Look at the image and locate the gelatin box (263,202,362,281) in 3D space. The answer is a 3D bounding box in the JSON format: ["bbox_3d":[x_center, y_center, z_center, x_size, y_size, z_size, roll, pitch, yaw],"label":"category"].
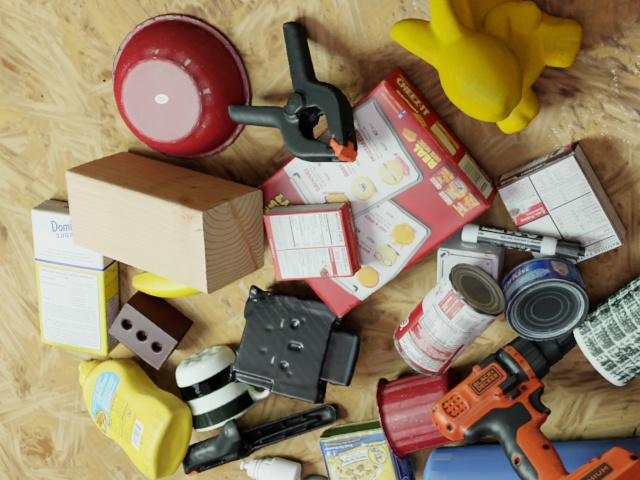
[{"bbox_3d":[-0.007,0.001,1.086,0.089,0.030,0.073,-4,109,22],"label":"gelatin box"}]

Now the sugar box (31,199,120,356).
[{"bbox_3d":[-0.287,0.044,1.265,0.093,0.048,0.176,9,111,14],"label":"sugar box"}]

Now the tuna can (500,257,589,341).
[{"bbox_3d":[0.225,0.060,1.071,0.086,0.034,0.086,-2,128,-2],"label":"tuna can"}]

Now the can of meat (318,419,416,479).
[{"bbox_3d":[0.054,0.255,1.230,0.102,0.057,0.084,-14,92,21],"label":"can of meat"}]

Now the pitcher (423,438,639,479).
[{"bbox_3d":[0.242,0.285,1.157,0.243,0.144,0.149,-3,101,21],"label":"pitcher"}]

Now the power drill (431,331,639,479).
[{"bbox_3d":[0.232,0.182,1.070,0.184,0.188,0.057,-37,144,-7],"label":"power drill"}]

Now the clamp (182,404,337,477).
[{"bbox_3d":[-0.089,0.238,1.260,0.210,0.164,0.036,-35,65,47],"label":"clamp"}]

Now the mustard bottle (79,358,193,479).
[{"bbox_3d":[-0.231,0.196,1.271,0.192,0.058,0.096,31,116,38],"label":"mustard bottle"}]

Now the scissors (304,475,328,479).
[{"bbox_3d":[0.052,0.342,1.300,0.202,0.016,0.096,10,115,13],"label":"scissors"}]

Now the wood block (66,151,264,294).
[{"bbox_3d":[-0.166,-0.024,1.131,0.206,0.090,0.091,16,118,35],"label":"wood block"}]

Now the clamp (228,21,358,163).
[{"bbox_3d":[-0.015,-0.140,1.056,0.172,0.039,0.120,37,110,36],"label":"clamp"}]

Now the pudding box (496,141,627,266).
[{"bbox_3d":[0.241,-0.029,1.068,0.090,0.039,0.113,-26,105,26],"label":"pudding box"}]

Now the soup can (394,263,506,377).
[{"bbox_3d":[0.129,0.080,1.069,0.068,0.068,0.102,37,124,0],"label":"soup can"}]

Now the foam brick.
[{"bbox_3d":[-0.200,0.103,1.257,0.078,0.051,0.053,36,118,0],"label":"foam brick"}]

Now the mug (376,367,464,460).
[{"bbox_3d":[0.121,0.194,1.181,0.082,0.093,0.117,-18,137,18],"label":"mug"}]

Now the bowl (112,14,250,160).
[{"bbox_3d":[-0.158,-0.154,1.132,0.162,0.055,0.162,6,114,15],"label":"bowl"}]

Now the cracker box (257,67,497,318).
[{"bbox_3d":[0.050,-0.047,1.103,0.214,0.072,0.164,-39,95,28],"label":"cracker box"}]

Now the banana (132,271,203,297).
[{"bbox_3d":[-0.130,0.022,1.212,0.198,0.037,0.069,-36,81,26],"label":"banana"}]

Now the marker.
[{"bbox_3d":[0.202,0.002,1.061,0.121,0.020,0.020,10,115,16],"label":"marker"}]
